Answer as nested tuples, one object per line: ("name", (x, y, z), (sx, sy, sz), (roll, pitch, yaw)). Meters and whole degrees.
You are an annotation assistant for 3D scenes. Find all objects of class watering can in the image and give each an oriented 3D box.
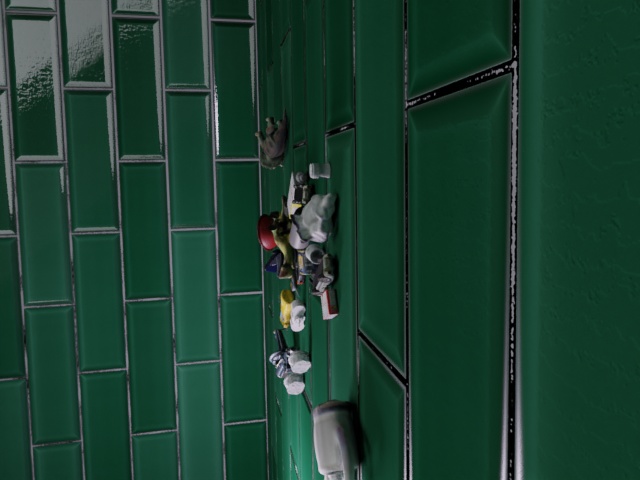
("watering can", (0.034, 0.541, 1.333), (0.340, 0.104, 0.229), (108, 158, -59))

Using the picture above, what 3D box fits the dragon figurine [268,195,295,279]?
("dragon figurine", (-0.143, 0.006, 2.189), (0.420, 0.122, 0.237), (-89, -4, -55))

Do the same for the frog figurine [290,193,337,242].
("frog figurine", (0.004, -0.074, 1.468), (0.157, 0.121, 0.140), (-44, 26, 24))
